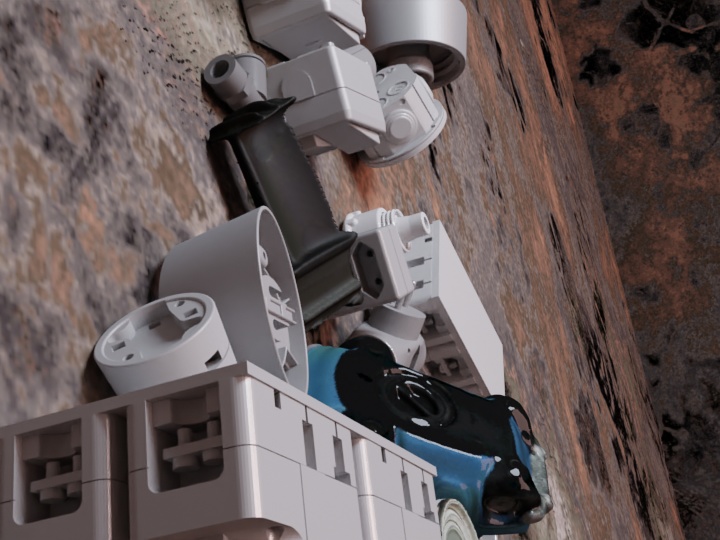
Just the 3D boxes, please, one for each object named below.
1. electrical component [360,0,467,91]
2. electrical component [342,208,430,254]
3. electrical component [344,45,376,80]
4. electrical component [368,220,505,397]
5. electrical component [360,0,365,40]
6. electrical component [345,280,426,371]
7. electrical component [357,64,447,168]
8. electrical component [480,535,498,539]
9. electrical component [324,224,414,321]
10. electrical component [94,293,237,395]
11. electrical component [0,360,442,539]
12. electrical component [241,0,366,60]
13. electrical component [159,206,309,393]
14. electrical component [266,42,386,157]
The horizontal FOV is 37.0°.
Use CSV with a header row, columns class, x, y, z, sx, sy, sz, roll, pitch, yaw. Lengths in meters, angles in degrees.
class,x,y,z,sx,sy,sz,roll,pitch,yaw
electrical component,0.042,-0.192,0.942,0.108,0.108,0.060,34,49,-62
electrical component,0.021,-0.026,0.804,0.048,0.062,0.048,-17,90,-72
electrical component,-0.017,-0.149,0.826,0.081,0.043,0.043,-53,125,-67
electrical component,0.061,0.050,0.858,0.089,0.062,0.150,-85,152,-48
electrical component,-0.022,-0.218,0.872,0.066,0.048,0.055,38,47,-60
electrical component,0.021,0.044,0.741,0.079,0.043,0.077,-70,164,9
electrical component,0.025,-0.125,0.875,0.051,0.080,0.080,55,25,-31
electrical component,0.072,0.193,0.790,0.055,0.047,0.055,-16,90,-72
electrical component,0.000,0.000,0.715,0.077,0.066,0.047,-24,98,-72
electrical component,-0.080,0.044,0.467,0.055,0.055,0.047,-73,146,-59
electrical component,-0.045,0.103,0.436,0.186,0.105,0.060,41,37,-58
electrical component,-0.042,-0.186,0.757,0.096,0.062,0.061,-2,76,-71
electrical component,-0.055,0.022,0.540,0.099,0.064,0.099,-16,90,-72
electrical component,-0.024,-0.111,0.747,0.096,0.062,0.061,-2,76,-71
